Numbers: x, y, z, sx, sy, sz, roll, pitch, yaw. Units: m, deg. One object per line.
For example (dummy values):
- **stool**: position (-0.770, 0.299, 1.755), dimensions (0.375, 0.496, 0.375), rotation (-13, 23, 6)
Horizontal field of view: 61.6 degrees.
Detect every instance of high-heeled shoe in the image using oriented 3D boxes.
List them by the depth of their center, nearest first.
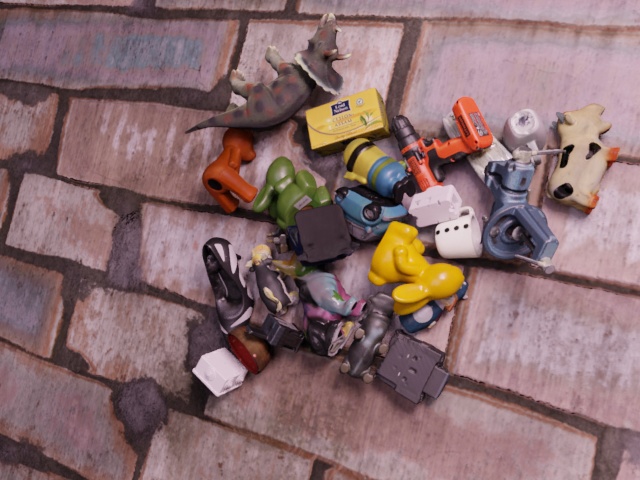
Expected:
- **high-heeled shoe**: position (-0.220, 0.120, 1.215), dimensions (0.086, 0.145, 0.248), rotation (-4, 80, 23)

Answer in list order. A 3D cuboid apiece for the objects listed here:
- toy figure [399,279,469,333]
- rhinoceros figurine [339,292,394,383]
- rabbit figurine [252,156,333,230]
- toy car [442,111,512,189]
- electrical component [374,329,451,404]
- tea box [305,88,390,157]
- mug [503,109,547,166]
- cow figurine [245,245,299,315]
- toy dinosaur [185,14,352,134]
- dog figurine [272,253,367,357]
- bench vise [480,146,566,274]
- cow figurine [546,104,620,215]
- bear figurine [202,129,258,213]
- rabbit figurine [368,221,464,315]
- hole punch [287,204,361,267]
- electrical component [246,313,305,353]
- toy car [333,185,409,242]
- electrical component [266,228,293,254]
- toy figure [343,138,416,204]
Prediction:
- **toy figure**: position (0.232, 0.129, 1.080), dimensions (0.154, 0.058, 0.064), rotation (-38, 109, 12)
- **rhinoceros figurine**: position (0.104, 0.199, 1.097), dimensions (0.073, 0.112, 0.190), rotation (23, 98, 7)
- **rabbit figurine**: position (-0.071, -0.109, 1.220), dimensions (0.159, 0.121, 0.170), rotation (-45, 51, 19)
- **toy car**: position (0.324, -0.184, 1.081), dimensions (0.073, 0.056, 0.202), rotation (-36, 71, 14)
- **electrical component**: position (0.191, 0.257, 1.079), dimensions (0.134, 0.058, 0.114), rotation (26, 95, 23)
- **tea box**: position (0.061, -0.258, 1.191), dimensions (0.170, 0.068, 0.098), rotation (-16, 77, 21)
- **mug**: position (0.393, -0.197, 1.028), dimensions (0.081, 0.107, 0.109), rotation (-18, 75, 21)
- **cow figurine**: position (-0.118, 0.086, 1.202), dimensions (0.068, 0.098, 0.167), rotation (-33, 78, 14)
- **toy dinosaur**: position (-0.100, -0.315, 1.186), dimensions (0.405, 0.131, 0.192), rotation (-42, 50, 0)
- **dog figurine**: position (-0.018, 0.122, 1.158), dimensions (0.219, 0.108, 0.191), rotation (33, 99, 27)
- **bench vise**: position (0.362, -0.040, 0.953), dimensions (0.129, 0.241, 0.223), rotation (9, 124, -13)
- **cow figurine**: position (0.482, -0.159, 1.003), dimensions (0.127, 0.085, 0.194), rotation (21, 92, 17)
- **bear figurine**: position (-0.195, -0.181, 1.269), dimensions (0.120, 0.131, 0.196), rotation (-23, 33, 43)
- **rabbit figurine**: position (0.187, 0.063, 1.041), dimensions (0.173, 0.121, 0.162), rotation (25, 66, 23)
- **hole punch**: position (-0.002, -0.003, 1.127), dimensions (0.142, 0.092, 0.115), rotation (-11, 78, -22)
- **electrical component**: position (-0.098, 0.195, 1.162), dimensions (0.047, 0.119, 0.075), rotation (-61, 27, 2)
- **toy car**: position (0.097, -0.049, 1.135), dimensions (0.162, 0.109, 0.102), rotation (28, 115, 32)
- **electrical component**: position (-0.079, 0.000, 1.201), dimensions (0.078, 0.102, 0.045), rotation (-18, 105, 1)
- **toy figure**: position (0.123, -0.149, 1.129), dimensions (0.180, 0.082, 0.089), rotation (40, 127, 41)
